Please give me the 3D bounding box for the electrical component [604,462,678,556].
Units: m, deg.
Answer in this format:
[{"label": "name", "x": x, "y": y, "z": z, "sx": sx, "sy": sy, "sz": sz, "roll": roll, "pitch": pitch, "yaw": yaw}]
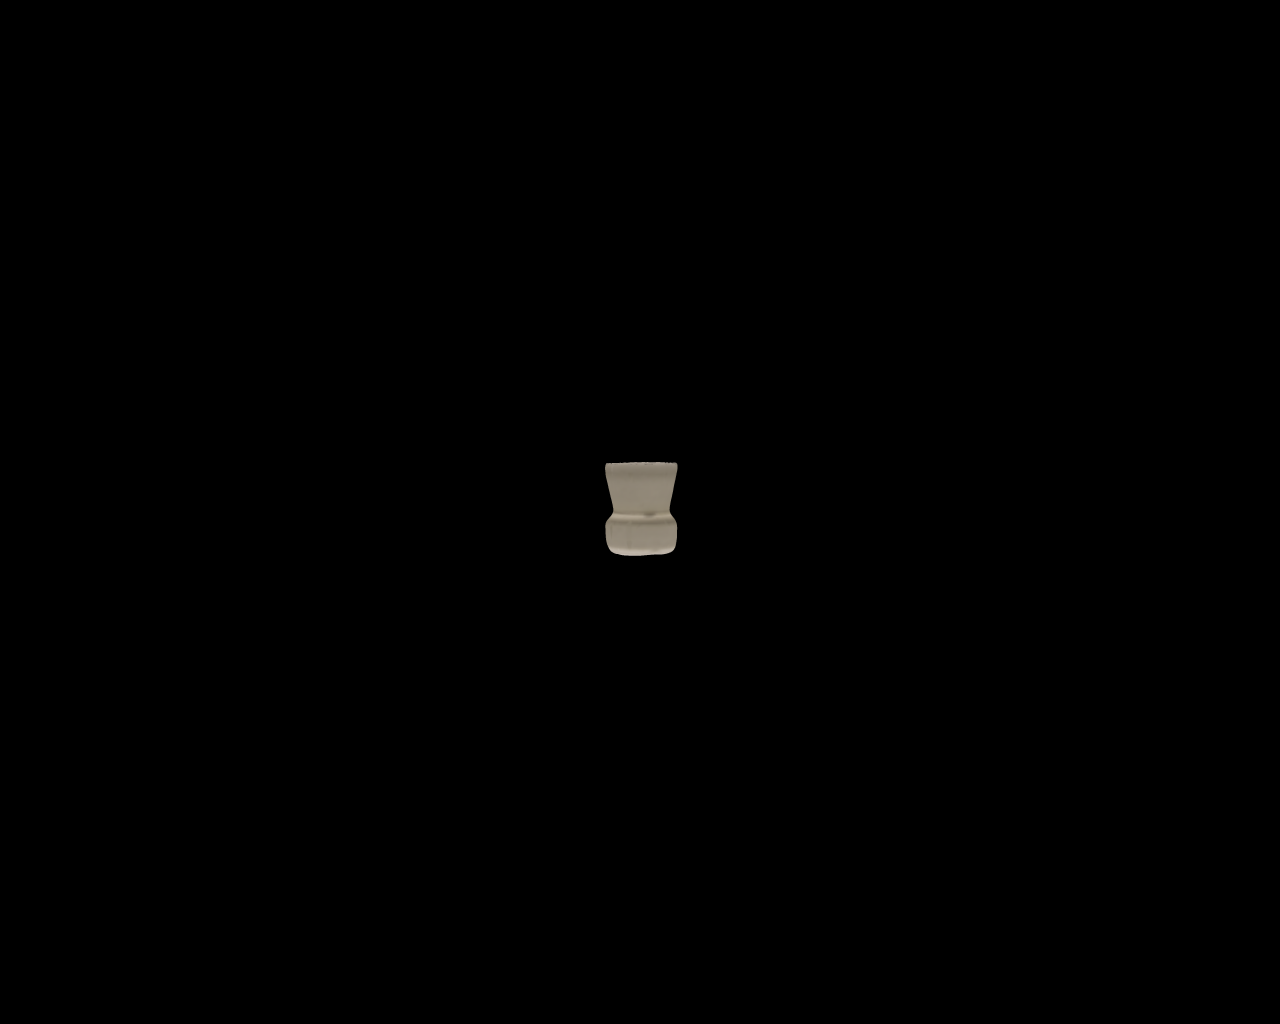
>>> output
[{"label": "electrical component", "x": 0.001, "y": -0.003, "z": 0.650, "sx": 0.045, "sy": 0.055, "sz": 0.045, "roll": 0, "pitch": 3, "yaw": 0}]
